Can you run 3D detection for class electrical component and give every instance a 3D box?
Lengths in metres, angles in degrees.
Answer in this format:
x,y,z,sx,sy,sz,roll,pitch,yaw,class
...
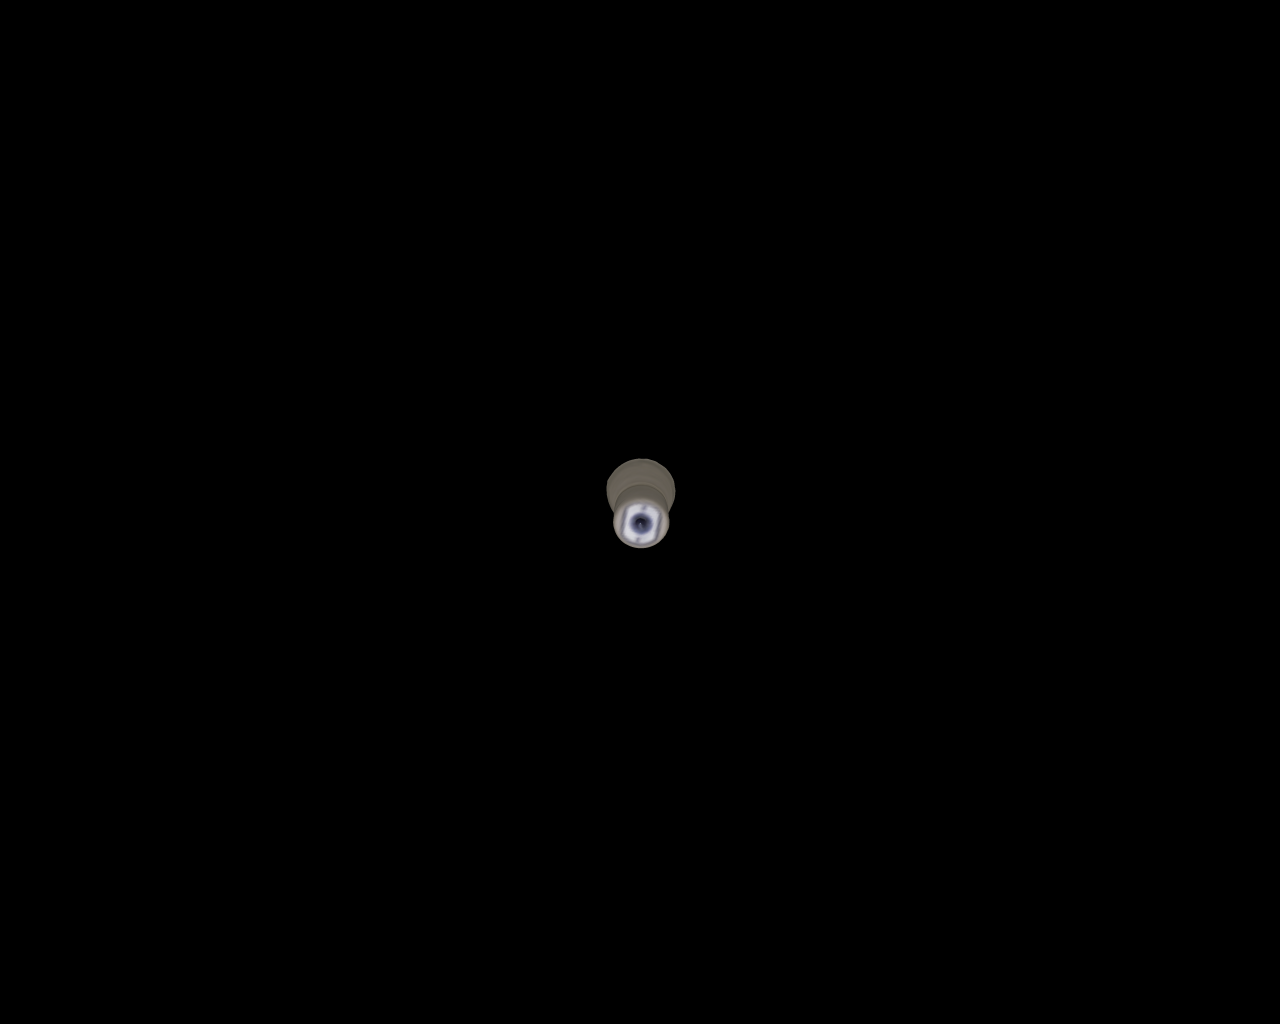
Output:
x,y,z,sx,sy,sz,roll,pitch,yaw,class
0.001,-0.003,0.650,0.044,0.044,0.065,0,20,0,electrical component
